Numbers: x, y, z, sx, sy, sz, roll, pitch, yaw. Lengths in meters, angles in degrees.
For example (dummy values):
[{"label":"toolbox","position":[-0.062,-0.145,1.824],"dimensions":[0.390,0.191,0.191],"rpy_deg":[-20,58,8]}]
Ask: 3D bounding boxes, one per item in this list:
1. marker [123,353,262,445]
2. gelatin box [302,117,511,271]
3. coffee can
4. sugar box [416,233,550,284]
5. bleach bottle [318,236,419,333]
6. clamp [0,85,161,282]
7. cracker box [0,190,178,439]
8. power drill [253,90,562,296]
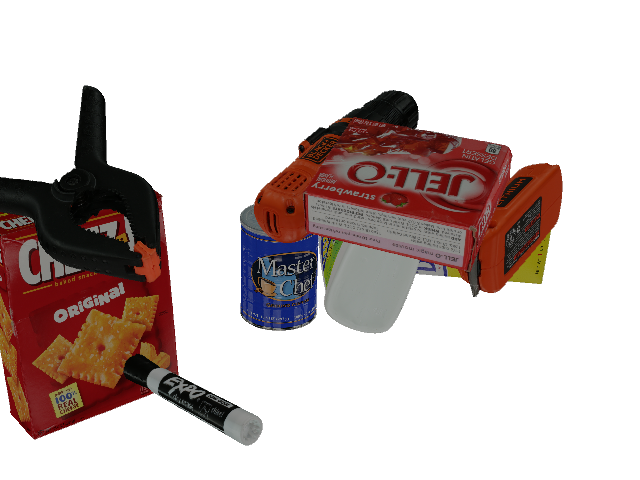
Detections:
[{"label":"marker","position":[-0.084,0.098,0.672],"dimensions":[0.121,0.020,0.020],"rpy_deg":[19,13,41]},{"label":"gelatin box","position":[0.045,-0.026,0.541],"dimensions":[0.089,0.030,0.073],"rpy_deg":[13,41,17]},{"label":"coffee can","position":[-0.054,0.032,1.393],"dimensions":[0.103,0.140,0.103],"rpy_deg":[1,25,-1]},{"label":"sugar box","position":[0.175,-0.003,1.247],"dimensions":[0.176,0.093,0.048],"rpy_deg":[3,22,-2]},{"label":"bleach bottle","position":[0.032,-0.003,1.020],"dimensions":[0.068,0.103,0.251],"rpy_deg":[20,12,-12]},{"label":"clamp","position":[-0.185,-0.042,0.832],"dimensions":[0.210,0.036,0.164],"rpy_deg":[32,58,28]},{"label":"cracker box","position":[-0.227,0.064,1.033],"dimensions":[0.163,0.214,0.072],"rpy_deg":[-18,28,-32]},{"label":"power drill","position":[0.072,-0.041,0.766],"dimensions":[0.188,0.057,0.184],"rpy_deg":[18,45,32]}]
